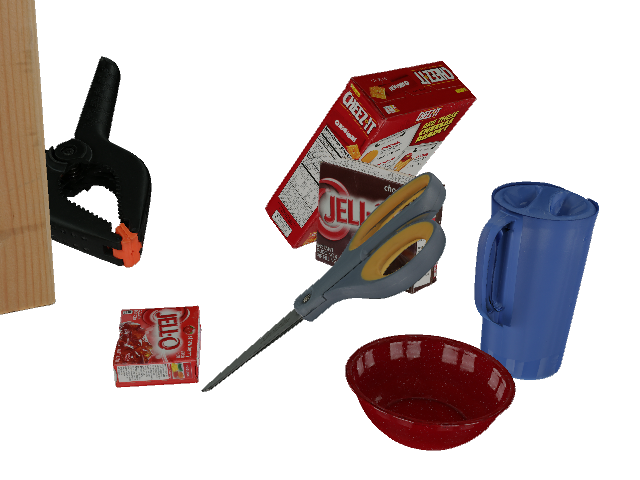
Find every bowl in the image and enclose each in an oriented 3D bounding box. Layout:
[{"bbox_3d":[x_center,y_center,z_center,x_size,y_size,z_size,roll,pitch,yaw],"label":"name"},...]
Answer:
[{"bbox_3d":[0.103,0.152,1.023,0.162,0.055,0.162,3,25,-2],"label":"bowl"}]

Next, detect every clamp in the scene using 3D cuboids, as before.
[{"bbox_3d":[-0.182,-0.062,0.804,0.164,0.036,0.210,-32,56,-27],"label":"clamp"}]

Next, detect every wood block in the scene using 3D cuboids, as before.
[{"bbox_3d":[-0.211,-0.065,0.602,0.090,0.206,0.090,-11,27,-27],"label":"wood block"}]

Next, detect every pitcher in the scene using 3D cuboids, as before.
[{"bbox_3d":[0.266,0.056,1.376,0.149,0.243,0.145,5,23,3],"label":"pitcher"}]

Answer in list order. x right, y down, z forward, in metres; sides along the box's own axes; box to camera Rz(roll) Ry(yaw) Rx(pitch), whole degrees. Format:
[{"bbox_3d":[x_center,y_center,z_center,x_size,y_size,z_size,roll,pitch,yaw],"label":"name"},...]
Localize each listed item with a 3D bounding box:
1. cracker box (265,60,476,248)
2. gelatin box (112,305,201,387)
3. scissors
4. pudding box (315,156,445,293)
[{"bbox_3d":[0.052,-0.098,1.198,0.163,0.072,0.214,-19,-26,-45],"label":"cracker box"},{"bbox_3d":[-0.146,0.094,0.962,0.073,0.030,0.089,-3,30,-2],"label":"gelatin box"},{"bbox_3d":[0.005,0.040,0.636,0.016,0.202,0.096,42,6,-23],"label":"scissors"},{"bbox_3d":[0.048,-0.015,0.900,0.114,0.090,0.039,18,25,38],"label":"pudding box"}]
